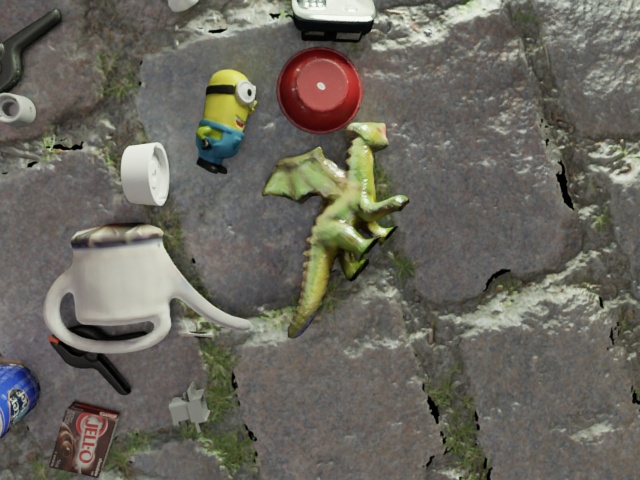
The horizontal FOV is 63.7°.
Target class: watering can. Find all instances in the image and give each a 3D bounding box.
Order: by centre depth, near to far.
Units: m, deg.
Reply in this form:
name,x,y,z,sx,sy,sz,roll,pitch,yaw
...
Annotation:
name,x,y,z,sx,sy,sz,roll,pitch,yaw
watering can,-0.301,0.079,0.898,0.348,0.104,0.224,-4,93,-7

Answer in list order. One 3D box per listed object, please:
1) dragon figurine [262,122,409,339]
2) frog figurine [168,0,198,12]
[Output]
name,x,y,z,sx,sy,sz,roll,pitch,yaw
dragon figurine,0.003,-0.047,0.938,0.244,0.121,0.411,41,87,11
frog figurine,-0.274,-0.467,0.865,0.137,0.124,0.158,2,105,28
